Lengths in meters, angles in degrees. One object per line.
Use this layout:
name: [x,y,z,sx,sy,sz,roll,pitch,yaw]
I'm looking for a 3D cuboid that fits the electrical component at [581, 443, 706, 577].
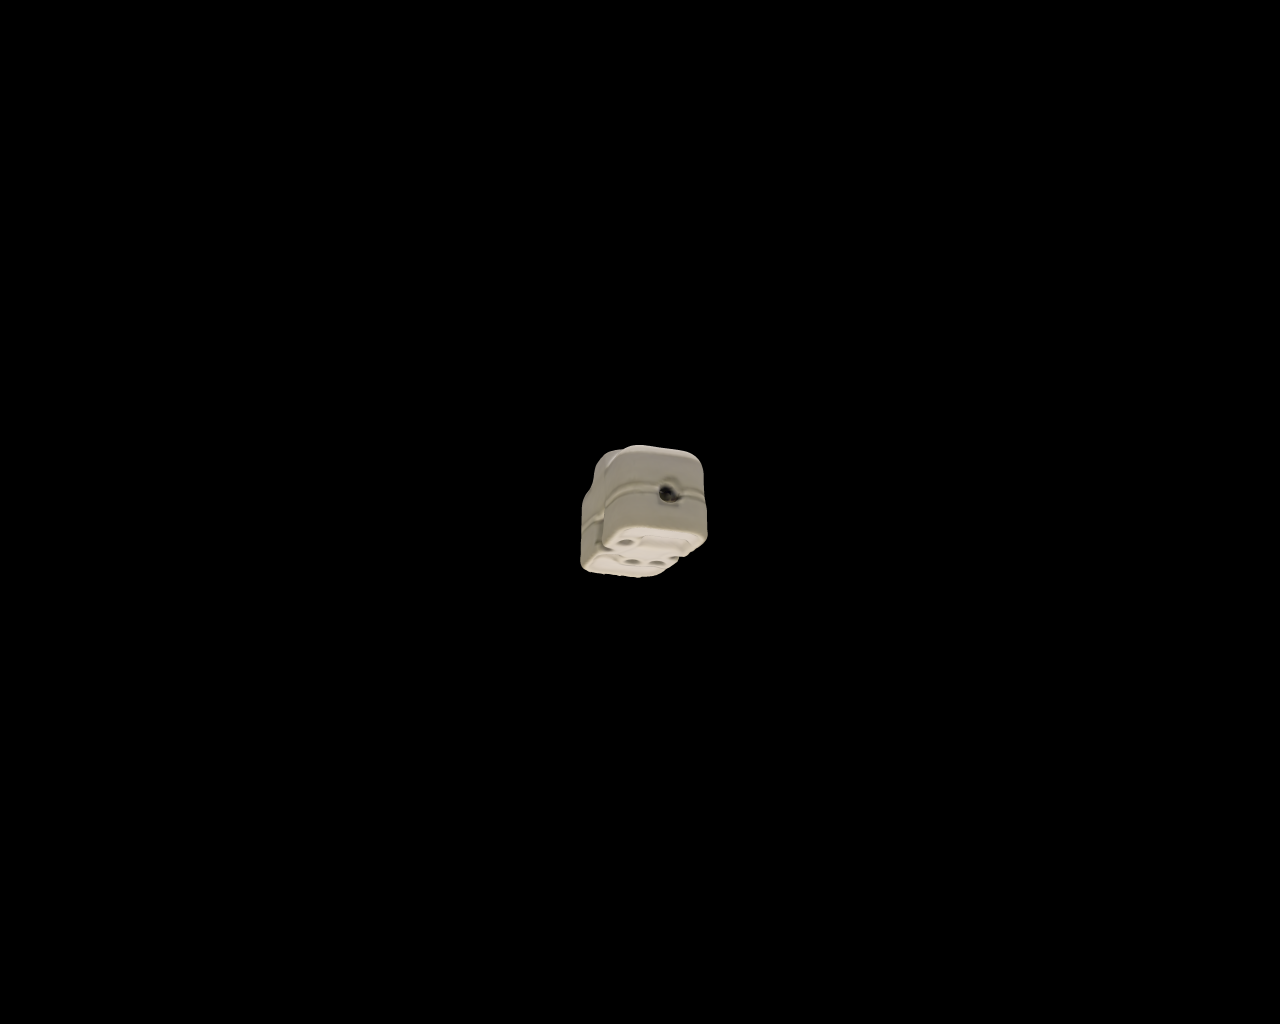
electrical component: [0.001,-0.003,0.650,0.054,0.059,0.095,7,-21,-18]
